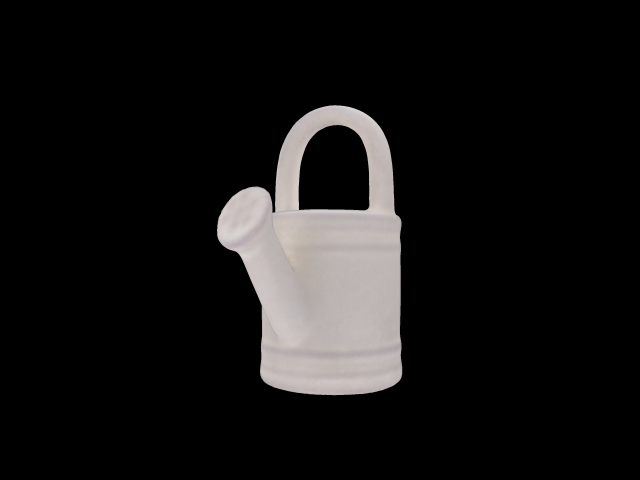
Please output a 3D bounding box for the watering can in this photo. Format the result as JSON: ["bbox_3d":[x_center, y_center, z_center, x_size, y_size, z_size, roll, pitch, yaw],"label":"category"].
[{"bbox_3d":[0.006,0.001,0.399,0.100,0.194,0.173,0,0,15],"label":"watering can"}]
